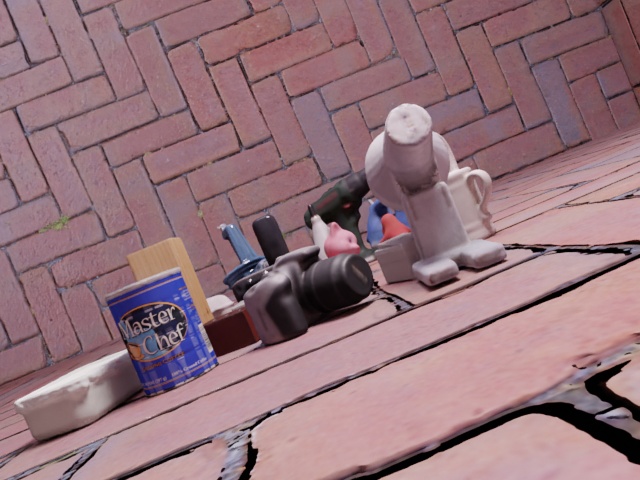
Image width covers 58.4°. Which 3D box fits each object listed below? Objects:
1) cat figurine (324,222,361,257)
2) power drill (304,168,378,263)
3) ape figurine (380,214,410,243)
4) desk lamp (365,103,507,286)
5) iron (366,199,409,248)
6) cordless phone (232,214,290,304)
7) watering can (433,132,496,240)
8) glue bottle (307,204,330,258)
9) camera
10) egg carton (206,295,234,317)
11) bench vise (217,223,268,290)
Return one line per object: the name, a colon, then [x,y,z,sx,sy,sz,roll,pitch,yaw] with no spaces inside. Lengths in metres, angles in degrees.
cat figurine: [0.030,0.029,1.019,0.067,0.118,0.128,-22,1,42]
power drill: [0.082,-0.046,1.354,0.229,0.208,0.076,-22,1,23]
ape figurine: [0.157,-0.012,1.192,0.078,0.092,0.076,-23,1,-2]
desk lamp: [0.137,-0.063,0.740,0.118,0.213,0.203,-22,1,2]
iron: [0.193,-0.058,1.473,0.119,0.141,0.258,-23,1,-18]
cordless phone: [-0.118,0.052,1.165,0.147,0.185,0.094,-23,1,-9]
watering can: [0.201,-0.082,0.947,0.172,0.194,0.101,-22,1,29]
glue bottle: [0.011,0.004,1.212,0.037,0.173,0.078,-22,1,22]
camera: [-0.010,0.059,0.758,0.136,0.101,0.143,-22,1,40]
egg carton: [-0.264,0.174,1.260,0.151,0.069,0.107,-23,1,-34]
bench vise: [-0.158,0.047,1.354,0.206,0.220,0.122,-22,1,38]
